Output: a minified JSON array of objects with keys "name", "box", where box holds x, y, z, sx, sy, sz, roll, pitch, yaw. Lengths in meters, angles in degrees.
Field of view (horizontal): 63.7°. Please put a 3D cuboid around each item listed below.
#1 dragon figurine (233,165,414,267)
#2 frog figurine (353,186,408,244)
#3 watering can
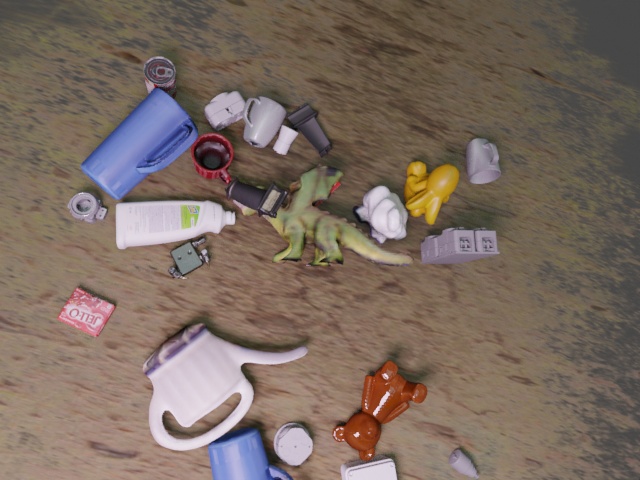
[{"name":"dragon figurine","box":[0.004,-0.058,1.161,0.410,0.121,0.246,1,76,8]},{"name":"frog figurine","box":[0.160,-0.065,1.210,0.123,0.158,0.138,-18,84,-17]},{"name":"watering can","box":[-0.214,0.269,1.077,0.351,0.103,0.225,-37,88,-17]}]
